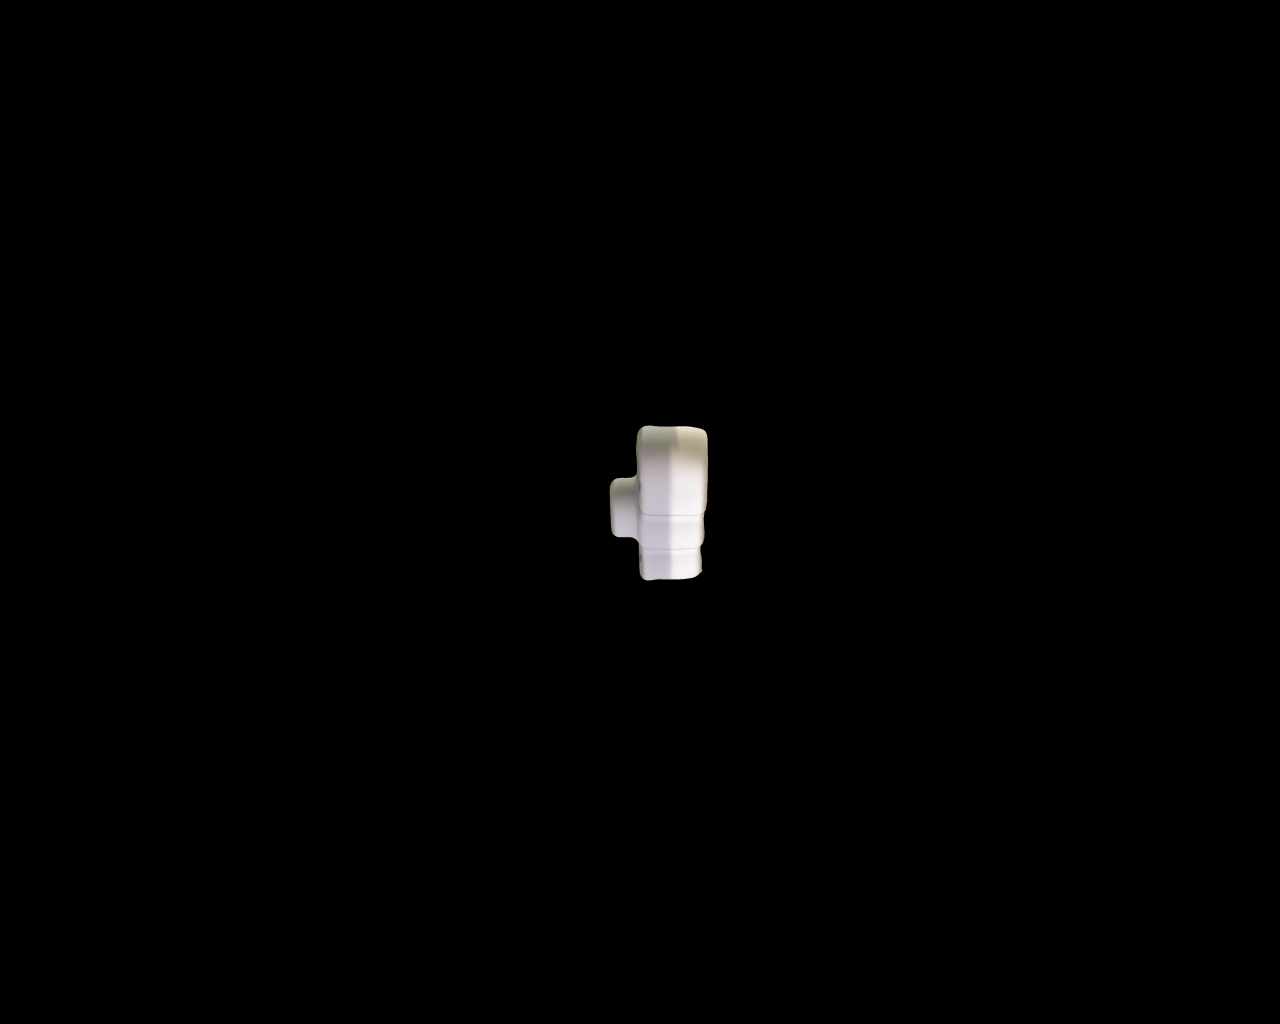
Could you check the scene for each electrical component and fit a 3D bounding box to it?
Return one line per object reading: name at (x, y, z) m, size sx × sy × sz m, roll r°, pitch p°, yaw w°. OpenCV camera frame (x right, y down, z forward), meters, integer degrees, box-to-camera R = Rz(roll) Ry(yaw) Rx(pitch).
electrical component at (0.001, -0.003, 0.650) m, size 0.074 × 0.052 × 0.138 m, roll 0°, pitch -28°, yaw 0°
